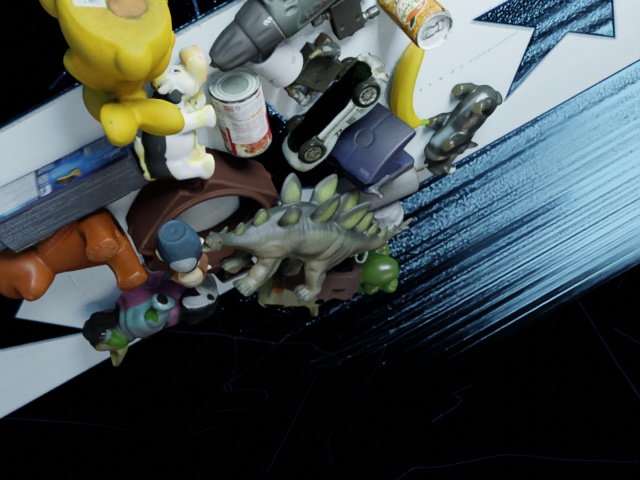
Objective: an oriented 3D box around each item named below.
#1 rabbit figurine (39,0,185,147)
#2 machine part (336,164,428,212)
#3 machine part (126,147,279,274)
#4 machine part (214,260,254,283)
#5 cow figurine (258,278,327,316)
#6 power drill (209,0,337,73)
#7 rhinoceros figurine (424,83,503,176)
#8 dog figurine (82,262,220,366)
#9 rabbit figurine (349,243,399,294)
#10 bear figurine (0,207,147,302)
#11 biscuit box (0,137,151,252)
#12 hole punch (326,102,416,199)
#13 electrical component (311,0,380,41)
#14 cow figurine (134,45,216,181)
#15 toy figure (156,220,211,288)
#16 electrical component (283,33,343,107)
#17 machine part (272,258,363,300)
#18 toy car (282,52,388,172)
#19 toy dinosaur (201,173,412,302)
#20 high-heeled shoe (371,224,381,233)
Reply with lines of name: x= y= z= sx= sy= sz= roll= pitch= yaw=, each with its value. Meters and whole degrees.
rabbit figurine: x=-0.205 y=-0.176 z=0.567 sx=0.122 sy=0.162 sz=0.173 roll=-24 pitch=169 yaw=-34
machine part: x=0.092 y=-0.094 z=0.987 sx=0.243 sy=0.079 sz=0.079 roll=-22 pitch=149 yaw=-13
machine part: x=-0.176 y=-0.037 z=0.834 sx=0.201 sy=0.087 sz=0.201 roll=9 pitch=130 yaw=-47
machine part: x=-0.161 y=0.043 z=1.003 sx=0.084 sy=0.039 sz=0.138 roll=-16 pitch=158 yaw=-14
cow figurine: x=-0.045 y=0.112 z=1.167 sx=0.195 sy=0.085 sz=0.127 roll=-1 pitch=141 yaw=-35
power drill: x=-0.054 y=-0.299 z=0.559 sx=0.232 sy=0.086 sz=0.207 roll=-32 pitch=146 yaw=0
rhinoceros figurine: x=0.250 y=-0.200 z=0.981 sx=0.112 sy=0.073 sz=0.190 roll=-14 pitch=146 yaw=-45
dog figurine: x=-0.307 y=0.136 z=0.962 sx=0.219 sy=0.108 sz=0.191 roll=-43 pitch=151 yaw=28
rabbit figurine: x=0.101 y=0.057 z=1.152 sx=0.159 sy=0.121 sz=0.170 roll=-2 pitch=176 yaw=-12
bear figurine: x=-0.364 y=0.036 z=0.744 sx=0.196 sy=0.132 sz=0.120 roll=-30 pitch=143 yaw=-12
biscuit box: x=-0.324 y=-0.064 z=0.691 sx=0.203 sy=0.059 sz=0.062 roll=-27 pitch=148 yaw=-4
hole punch: x=0.081 y=-0.148 z=0.853 sx=0.116 sy=0.142 sz=0.092 roll=-36 pitch=154 yaw=-18
electrical component: x=0.033 y=-0.292 z=0.698 sx=0.094 sy=0.021 sz=0.063 roll=-30 pitch=150 yaw=-1
cow figurine: x=-0.182 y=-0.153 z=0.661 sx=0.098 sy=0.068 sz=0.167 roll=-10 pitch=126 yaw=-23
toy figure: x=-0.196 y=0.029 z=0.779 sx=0.064 sy=0.058 sz=0.154 roll=11 pitch=149 yaw=7
electrical component: x=-0.009 y=-0.228 z=0.734 sx=0.102 sy=0.045 sz=0.078 roll=-45 pitch=145 yaw=23
machine part: x=-0.004 y=0.064 z=1.037 sx=0.179 sy=0.180 sz=0.056 roll=1 pitch=105 yaw=-41
toy car: x=0.019 y=-0.187 z=0.791 sx=0.201 sy=0.074 sz=0.056 roll=-44 pitch=144 yaw=22
toy dinosaur: x=-0.002 y=-0.003 z=0.870 sx=0.471 sy=0.105 sz=0.198 roll=3 pitch=127 yaw=-54
high-heeled shoe: x=-0.005 y=-0.019 z=0.983 sx=0.249 sy=0.086 sz=0.145 roll=-10 pitch=165 yaw=-2
